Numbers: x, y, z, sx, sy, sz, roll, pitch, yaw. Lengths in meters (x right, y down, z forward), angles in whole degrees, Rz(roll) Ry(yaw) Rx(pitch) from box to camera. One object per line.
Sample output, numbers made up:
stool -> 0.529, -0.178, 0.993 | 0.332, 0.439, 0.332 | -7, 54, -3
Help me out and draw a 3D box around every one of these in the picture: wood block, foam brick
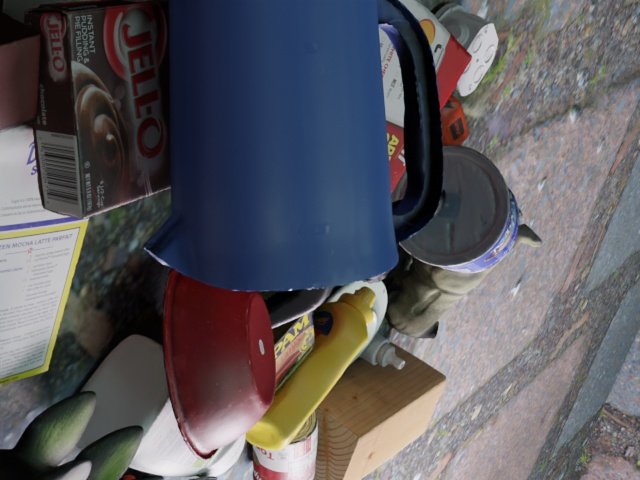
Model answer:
wood block -> 0.052, 0.204, 1.244 | 0.205, 0.090, 0.091 | -20, 135, -54
foam brick -> -0.188, -0.082, 0.537 | 0.078, 0.053, 0.051 | -32, 143, -47

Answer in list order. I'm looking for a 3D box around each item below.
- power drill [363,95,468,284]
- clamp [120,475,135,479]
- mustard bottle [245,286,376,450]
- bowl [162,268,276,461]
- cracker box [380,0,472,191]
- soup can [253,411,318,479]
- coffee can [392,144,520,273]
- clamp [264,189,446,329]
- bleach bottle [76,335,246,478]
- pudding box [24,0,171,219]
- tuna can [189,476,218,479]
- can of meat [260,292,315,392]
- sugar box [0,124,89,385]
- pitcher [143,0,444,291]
power drill -> 0.075, -0.051, 1.051 | 0.187, 0.057, 0.184 | -58, 161, -8
clamp -> -0.202, 0.264, 0.858 | 0.171, 0.120, 0.039 | -62, 145, -45
mustard bottle -> -0.005, 0.119, 1.055 | 0.191, 0.058, 0.096 | -49, -169, -25
bowl -> -0.071, 0.087, 0.829 | 0.162, 0.055, 0.162 | -7, 90, -81
cracker box -> -0.007, -0.120, 0.743 | 0.213, 0.072, 0.164 | 34, 87, -47
soup can -> -0.037, 0.216, 1.116 | 0.068, 0.069, 0.102 | -40, 148, -36
coffee can -> 0.122, -0.024, 0.953 | 0.103, 0.103, 0.140 | -62, 165, 3
clamp -> -0.006, 0.001, 0.885 | 0.036, 0.164, 0.210 | -84, -160, -66
bleach bottle -> -0.121, 0.163, 0.913 | 0.102, 0.068, 0.250 | -55, 157, -12
pudding box -> -0.118, -0.077, 0.599 | 0.089, 0.039, 0.113 | -26, 123, -54
tuna can -> -0.130, 0.237, 0.949 | 0.086, 0.034, 0.086 | -13, 164, -4
can of meat -> -0.049, 0.091, 0.974 | 0.102, 0.057, 0.084 | -47, 154, -25
sugar box -> -0.188, 0.004, 0.637 | 0.093, 0.048, 0.176 | -11, 123, -58
pitcher -> -0.015, -0.099, 0.604 | 0.149, 0.145, 0.243 | -30, 120, -67
